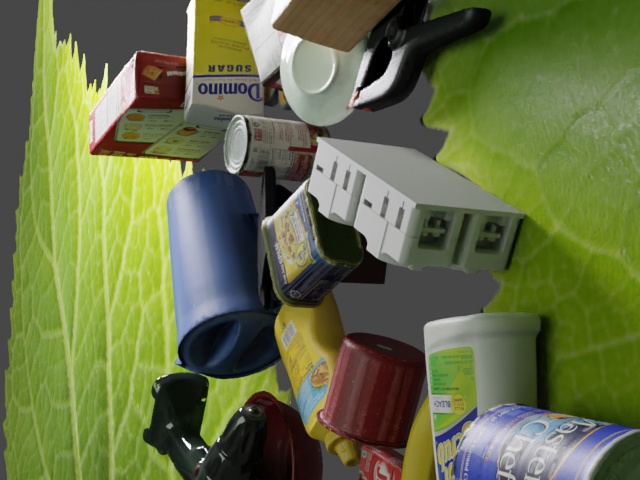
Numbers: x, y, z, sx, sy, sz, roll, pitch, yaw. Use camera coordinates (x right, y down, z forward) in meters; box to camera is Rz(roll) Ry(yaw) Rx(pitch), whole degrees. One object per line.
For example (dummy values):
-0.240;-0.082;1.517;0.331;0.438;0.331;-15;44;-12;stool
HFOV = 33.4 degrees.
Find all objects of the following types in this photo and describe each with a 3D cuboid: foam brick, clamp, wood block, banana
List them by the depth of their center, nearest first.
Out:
0.100;0.209;0.930;0.070;0.037;0.198;0;88;43;banana
0.088;-0.191;1.005;0.210;0.036;0.164;-60;32;37;clamp
0.032;-0.266;1.010;0.206;0.090;0.091;149;133;-67;wood block
0.034;0.004;1.066;0.051;0.052;0.078;1;86;63;foam brick

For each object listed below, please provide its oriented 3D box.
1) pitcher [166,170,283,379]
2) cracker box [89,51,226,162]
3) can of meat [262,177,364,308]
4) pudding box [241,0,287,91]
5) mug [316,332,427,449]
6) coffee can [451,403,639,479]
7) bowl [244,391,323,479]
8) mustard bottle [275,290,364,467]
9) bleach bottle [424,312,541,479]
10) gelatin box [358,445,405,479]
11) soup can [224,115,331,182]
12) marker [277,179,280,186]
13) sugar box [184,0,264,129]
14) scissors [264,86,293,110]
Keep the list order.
-0.109;0.030;1.275;0.145;0.149;0.243;103;159;-48;pitcher
-0.200;-0.172;1.422;0.214;0.163;0.072;-31;61;58;cracker box
-0.007;0.001;1.023;0.084;0.057;0.102;-45;49;45;can of meat
-0.042;-0.244;1.234;0.090;0.039;0.113;-36;58;40;pudding box
0.051;0.133;0.986;0.117;0.093;0.081;-98;22;-81;mug
0.170;0.170;0.722;0.141;0.102;0.103;-1;85;63;coffee can
-0.042;0.247;1.170;0.162;0.055;0.162;-16;72;61;bowl
0.006;0.145;1.089;0.096;0.058;0.192;-61;36;39;mustard bottle
0.133;0.186;0.839;0.103;0.068;0.251;-19;71;62;bleach bottle
0.062;0.243;0.997;0.073;0.030;0.089;19;103;62;gelatin box
-0.047;-0.100;1.182;0.069;0.102;0.068;-15;73;61;soup can
-0.062;-0.088;1.298;0.020;0.020;0.121;-53;42;47;marker
-0.117;-0.220;1.321;0.048;0.093;0.176;123;149;-53;sugar box
-0.029;-0.242;1.262;0.096;0.016;0.202;58;135;48;scissors
